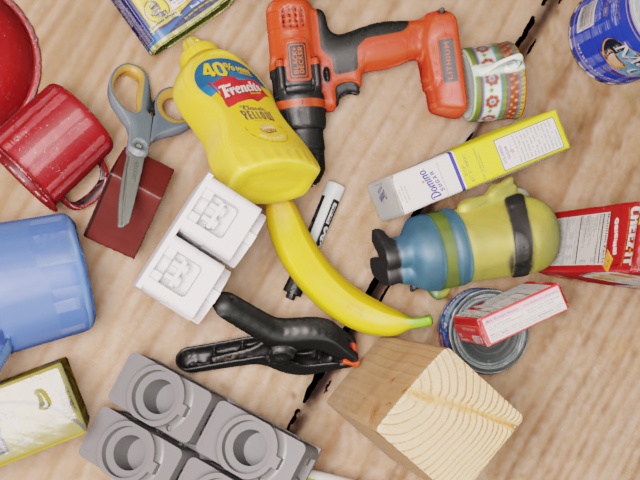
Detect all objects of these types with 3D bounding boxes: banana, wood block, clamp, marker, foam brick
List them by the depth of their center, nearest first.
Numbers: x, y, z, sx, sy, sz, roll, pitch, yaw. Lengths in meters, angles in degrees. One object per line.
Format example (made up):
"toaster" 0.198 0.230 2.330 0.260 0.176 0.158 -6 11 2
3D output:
"wood block" 0.085 0.150 0.949 0.091 0.206 0.090 43 81 -6
"foam brick" -0.173 -0.034 0.969 0.051 0.053 0.078 25 124 -8
"clamp" -0.040 0.089 0.982 0.171 0.120 0.039 2 60 -16
"banana" 0.013 0.033 1.001 0.197 0.037 0.070 39 109 -11
"marker" -0.007 0.001 1.033 0.020 0.020 0.121 23 84 -9

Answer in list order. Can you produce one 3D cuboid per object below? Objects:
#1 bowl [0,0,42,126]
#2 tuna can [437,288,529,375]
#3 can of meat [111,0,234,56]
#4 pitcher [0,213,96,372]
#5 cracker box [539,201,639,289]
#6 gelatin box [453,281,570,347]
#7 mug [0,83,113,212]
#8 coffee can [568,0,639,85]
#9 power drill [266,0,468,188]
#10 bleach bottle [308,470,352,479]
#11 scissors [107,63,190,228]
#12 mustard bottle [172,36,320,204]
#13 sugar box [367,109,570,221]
"bowl" -0.335 -0.165 0.960 0.162 0.055 0.162 0 88 -10
"tuna can" 0.162 0.090 1.053 0.086 0.034 0.086 0 88 -11
"can of meat" -0.142 -0.233 0.998 0.102 0.057 0.084 -37 96 -10
"pitcher" -0.319 0.061 0.915 0.242 0.145 0.149 -13 99 -14
"cracker box" 0.323 0.009 0.995 0.164 0.214 0.072 8 86 -10
"gelatin box" 0.177 0.069 1.001 0.089 0.073 0.030 -24 93 -11
"mug" -0.235 -0.078 0.965 0.081 0.093 0.117 -46 127 -14
"coffee can" 0.318 -0.214 1.040 0.102 0.140 0.103 0 88 -11
"power drill" 0.044 -0.147 1.028 0.187 0.057 0.184 -6 89 -11
"bleach bottle" 0.065 0.279 1.011 0.250 0.068 0.102 14 61 -15
"scissors" -0.146 -0.083 0.957 0.096 0.016 0.202 6 48 -28
"mustard bottle" -0.081 -0.118 0.972 0.096 0.058 0.192 -3 49 -39
"sugar box" 0.140 -0.071 1.026 0.176 0.093 0.048 -20 91 -11
